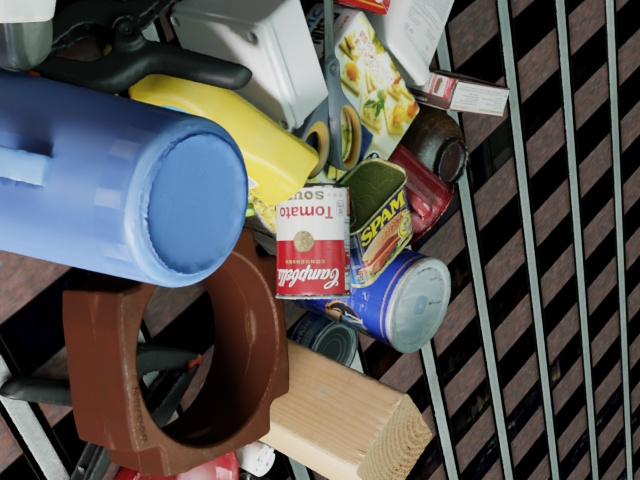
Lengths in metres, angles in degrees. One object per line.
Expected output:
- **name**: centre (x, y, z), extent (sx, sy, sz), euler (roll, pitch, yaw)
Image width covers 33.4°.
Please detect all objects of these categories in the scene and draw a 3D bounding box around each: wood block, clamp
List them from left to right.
- **clamp**: centre (-0.188, 0.164, 0.968), extent (0.209, 0.036, 0.164), euler (-26, 119, -45)
- **clamp**: centre (-0.144, -0.164, 0.822), extent (0.171, 0.120, 0.039), euler (-7, 158, -13)
- **wood block**: centre (-0.005, 0.169, 1.059), extent (0.090, 0.206, 0.090), euler (-53, 140, -19)

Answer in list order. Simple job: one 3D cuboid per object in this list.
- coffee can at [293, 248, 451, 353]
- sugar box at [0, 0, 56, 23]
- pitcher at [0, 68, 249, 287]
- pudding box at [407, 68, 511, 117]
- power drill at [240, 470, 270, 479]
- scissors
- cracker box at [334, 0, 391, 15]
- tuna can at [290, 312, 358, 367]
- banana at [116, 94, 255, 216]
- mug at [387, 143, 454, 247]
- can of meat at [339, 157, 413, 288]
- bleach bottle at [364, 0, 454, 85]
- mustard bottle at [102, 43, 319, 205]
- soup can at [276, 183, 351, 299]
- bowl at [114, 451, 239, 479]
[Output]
- **coffee can**: centre (0.052, 0.047, 1.125), extent (0.102, 0.141, 0.103), euler (-26, 126, -42)
- **sugar box**: centre (-0.223, -0.189, 0.642), extent (0.048, 0.176, 0.093), euler (-18, 120, -46)
- **pitcher**: centre (-0.176, -0.045, 0.715), extent (0.149, 0.243, 0.145), euler (-46, 134, -35)
- **pudding box**: centre (0.142, -0.166, 1.175), extent (0.113, 0.090, 0.039), euler (-5, 111, -49)
- **power drill**: centre (-0.086, 0.357, 1.173), extent (0.187, 0.057, 0.184), euler (-55, 141, -17)
- **scissors**: centre (-0.003, -0.140, 0.961), extent (0.096, 0.016, 0.202), euler (-40, 133, -31)
- **cracker box**: centre (0.020, -0.326, 0.964), extent (0.163, 0.072, 0.214), euler (1, 107, -51)
- **tuna can**: centre (0.004, 0.121, 1.190), extent (0.085, 0.034, 0.086), euler (-23, 123, -41)
- **banana**: centre (-0.140, -0.062, 0.905), extent (0.070, 0.037, 0.197), euler (-33, 137, 18)
- **mug**: centre (0.085, -0.049, 1.131), extent (0.081, 0.117, 0.093), euler (40, 93, -15)
- **can of meat**: centre (0.045, -0.015, 1.047), extent (0.102, 0.058, 0.084), euler (-46, 144, -27)
- **bleach bottle**: centre (0.117, -0.294, 1.108), extent (0.102, 0.068, 0.251), euler (36, 76, -53)
- **mustard bottle**: centre (-0.096, -0.105, 0.884), extent (0.191, 0.096, 0.058), euler (35, 78, -17)
- **soup can**: centre (-0.006, 0.001, 0.961), extent (0.068, 0.069, 0.102), euler (0, 90, -51)
- **bowl**: centre (-0.154, 0.250, 1.040), extent (0.161, 0.055, 0.162), euler (-26, 126, -42)
